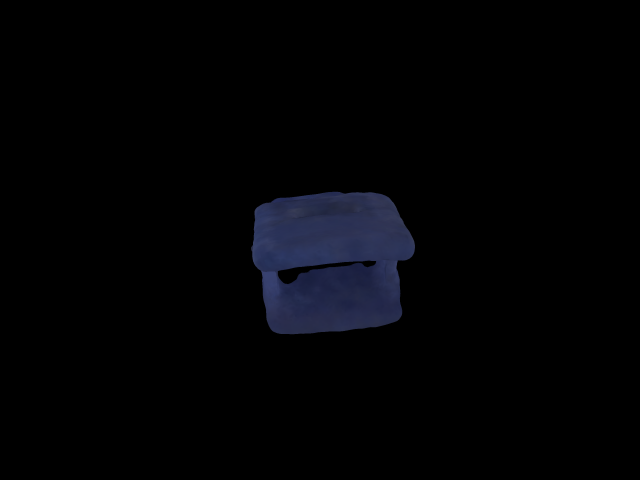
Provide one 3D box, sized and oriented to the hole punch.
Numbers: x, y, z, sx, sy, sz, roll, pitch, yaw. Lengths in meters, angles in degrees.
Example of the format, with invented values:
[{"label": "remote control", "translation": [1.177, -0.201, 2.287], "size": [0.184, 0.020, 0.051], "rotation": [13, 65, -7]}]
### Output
[{"label": "hole punch", "translation": [0.004, 0.001, 0.400], "size": [0.108, 0.091, 0.101], "rotation": [-5, 50, -4]}]
